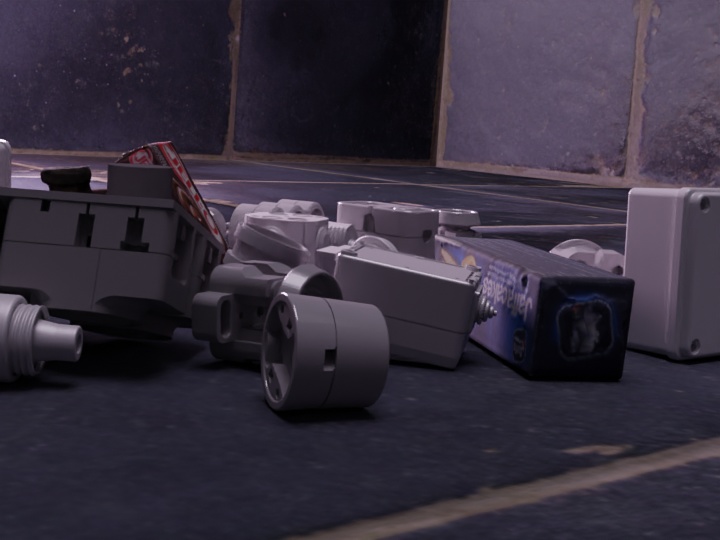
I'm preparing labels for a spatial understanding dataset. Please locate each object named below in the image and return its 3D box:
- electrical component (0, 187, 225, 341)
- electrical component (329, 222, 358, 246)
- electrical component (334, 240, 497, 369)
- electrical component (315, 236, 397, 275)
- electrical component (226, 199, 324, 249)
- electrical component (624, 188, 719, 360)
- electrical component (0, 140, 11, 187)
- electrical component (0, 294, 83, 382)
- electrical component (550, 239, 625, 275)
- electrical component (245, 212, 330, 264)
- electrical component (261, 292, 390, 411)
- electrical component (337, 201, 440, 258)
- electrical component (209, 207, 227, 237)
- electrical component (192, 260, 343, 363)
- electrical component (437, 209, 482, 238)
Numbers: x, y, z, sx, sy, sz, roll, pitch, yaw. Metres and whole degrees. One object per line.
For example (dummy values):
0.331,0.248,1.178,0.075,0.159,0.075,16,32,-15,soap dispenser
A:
-0.182,-0.003,0.599,0.186,0.060,0.105,5,-11,8,electrical component
-0.035,-0.024,0.993,0.081,0.043,0.043,8,9,26,electrical component
0.032,0.024,0.641,0.096,0.061,0.062,13,10,9,electrical component
0.000,0.000,0.836,0.066,0.048,0.055,9,17,36,electrical component
-0.095,-0.042,1.059,0.074,0.052,0.138,7,9,21,electrical component
0.230,0.000,0.715,0.109,0.108,0.056,-2,7,-36,electrical component
-0.290,-0.033,0.708,0.109,0.108,0.056,4,10,0,electrical component
-0.168,0.033,0.522,0.062,0.043,0.043,5,8,-1,electrical component
0.169,0.008,0.811,0.078,0.058,0.057,3,11,-7,electrical component
-0.065,-0.022,0.938,0.080,0.051,0.080,4,8,-1,electrical component
-0.017,0.040,0.512,0.047,0.055,0.055,5,7,-22,electrical component
0.025,-0.031,1.012,0.095,0.059,0.054,10,10,39,electrical component
-0.162,-0.040,1.066,0.040,0.040,0.046,9,15,35,electrical component
-0.046,0.024,0.596,0.057,0.058,0.078,5,8,31,electrical component
0.093,-0.030,1.055,0.048,0.055,0.066,-1,10,-32,electrical component
